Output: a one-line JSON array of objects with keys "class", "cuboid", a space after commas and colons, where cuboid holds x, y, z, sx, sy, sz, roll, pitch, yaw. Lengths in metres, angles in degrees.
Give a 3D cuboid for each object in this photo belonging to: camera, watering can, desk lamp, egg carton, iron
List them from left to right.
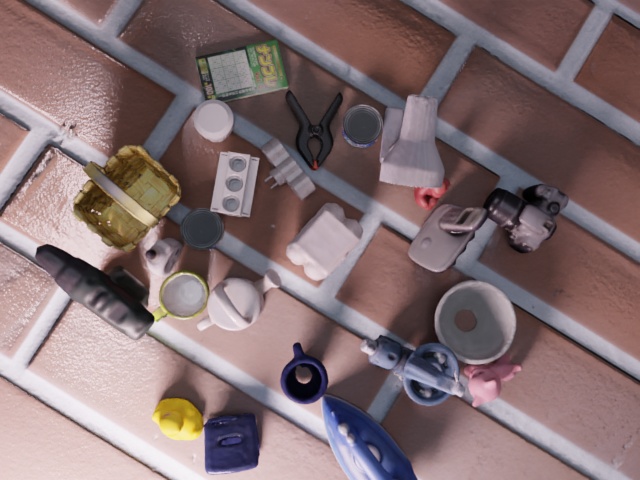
[{"class": "watering can", "cuboid": [-0.156, 0.115, 1.082, 0.101, 0.194, 0.173, 35, 85, 0]}, {"class": "egg carton", "cuboid": [0.011, 0.004, 1.163, 0.107, 0.069, 0.150, 41, 85, 0]}, {"class": "iron", "cuboid": [0.086, 0.413, 1.101, 0.119, 0.141, 0.258, -39, 89, -5]}, {"class": "desk lamp", "cuboid": [0.176, -0.186, 1.115, 0.118, 0.213, 0.203, 6, 85, -3]}, {"class": "camera", "cuboid": [0.417, -0.063, 1.177, 0.137, 0.100, 0.143, 32, 85, 0]}]

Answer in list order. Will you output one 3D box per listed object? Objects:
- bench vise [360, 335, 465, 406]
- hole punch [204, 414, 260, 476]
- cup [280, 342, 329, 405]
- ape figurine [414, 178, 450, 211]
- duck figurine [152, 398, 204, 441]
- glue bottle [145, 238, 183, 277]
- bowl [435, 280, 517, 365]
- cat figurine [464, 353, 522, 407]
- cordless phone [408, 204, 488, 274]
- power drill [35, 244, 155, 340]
[{"class": "bench vise", "cuboid": [0.178, 0.252, 1.079, 0.207, 0.219, 0.121, 6, 85, -3]}, {"class": "hole punch", "cuboid": [-0.173, 0.394, 1.112, 0.108, 0.091, 0.101, -7, 86, -4]}, {"class": "cup", "cuboid": [-0.035, 0.257, 1.129, 0.091, 0.095, 0.118, -14, 86, -4]}, {"class": "ape figurine", "cuboid": [0.233, -0.106, 1.173, 0.078, 0.092, 0.076, -20, 87, -4]}, {"class": "duck figurine", "cuboid": [-0.279, 0.355, 1.111, 0.104, 0.086, 0.077, 29, 85, -1]}, {"class": "glue bottle", "cuboid": [-0.305, 0.030, 1.091, 0.037, 0.173, 0.078, 27, 85, -1]}, {"class": "bowl", "cuboid": [0.307, 0.165, 1.166, 0.167, 0.074, 0.167, 0, 86, -3]}, {"class": "cat figurine", "cuboid": [0.342, 0.277, 1.138, 0.128, 0.117, 0.067, -26, 87, -5]}, {"class": "cordless phone", "cuboid": [0.255, -0.006, 1.121, 0.094, 0.185, 0.148, 33, 85, 0]}, {"class": "power drill", "cuboid": [-0.398, 0.094, 1.063, 0.229, 0.208, 0.076, 39, 85, 0]}]
